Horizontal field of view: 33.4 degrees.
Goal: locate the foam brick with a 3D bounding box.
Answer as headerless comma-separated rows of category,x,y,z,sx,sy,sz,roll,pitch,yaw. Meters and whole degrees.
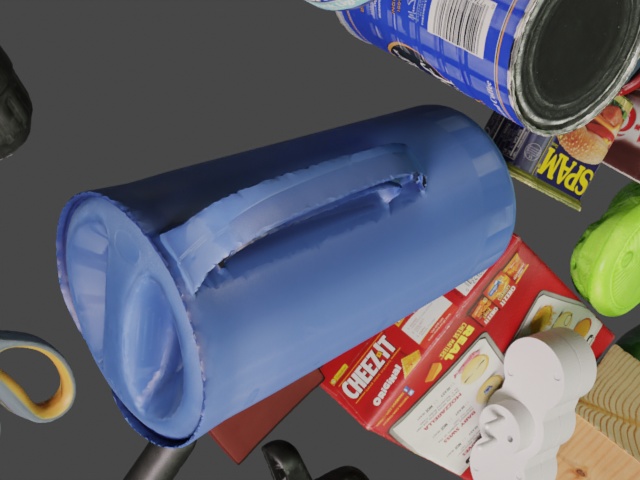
foam brick,-0.047,0.087,0.659,0.078,0.053,0.051,-45,139,-10

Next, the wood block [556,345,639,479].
wood block,0.218,0.196,0.893,0.090,0.091,0.206,-40,162,-40

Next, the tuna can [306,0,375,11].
tuna can,0.009,-0.154,0.511,0.033,0.086,0.086,14,108,-50

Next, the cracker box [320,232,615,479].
cracker box,0.115,0.086,0.795,0.164,0.072,0.213,-52,141,1

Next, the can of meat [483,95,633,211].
can of meat,0.160,-0.076,0.732,0.101,0.058,0.084,18,102,-49

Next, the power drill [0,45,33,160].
power drill,-0.115,-0.142,0.425,0.187,0.057,0.184,-40,138,-14

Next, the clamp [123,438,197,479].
clamp,-0.128,0.182,0.661,0.171,0.039,0.120,-35,138,-24

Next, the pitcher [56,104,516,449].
pitcher,-0.004,0.001,0.573,0.242,0.149,0.145,-23,120,-35

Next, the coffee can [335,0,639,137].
coffee can,0.087,-0.129,0.559,0.102,0.140,0.103,-24,132,-29

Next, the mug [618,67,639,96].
mug,0.149,-0.131,0.642,0.081,0.117,0.093,-58,173,14

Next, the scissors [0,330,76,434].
scissors,-0.198,0.055,0.523,0.096,0.016,0.201,-49,139,-5

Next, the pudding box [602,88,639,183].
pudding box,0.244,-0.083,0.760,0.039,0.114,0.090,24,100,-44

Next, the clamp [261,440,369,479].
clamp,-0.013,0.196,0.760,0.209,0.036,0.165,0,127,-52
